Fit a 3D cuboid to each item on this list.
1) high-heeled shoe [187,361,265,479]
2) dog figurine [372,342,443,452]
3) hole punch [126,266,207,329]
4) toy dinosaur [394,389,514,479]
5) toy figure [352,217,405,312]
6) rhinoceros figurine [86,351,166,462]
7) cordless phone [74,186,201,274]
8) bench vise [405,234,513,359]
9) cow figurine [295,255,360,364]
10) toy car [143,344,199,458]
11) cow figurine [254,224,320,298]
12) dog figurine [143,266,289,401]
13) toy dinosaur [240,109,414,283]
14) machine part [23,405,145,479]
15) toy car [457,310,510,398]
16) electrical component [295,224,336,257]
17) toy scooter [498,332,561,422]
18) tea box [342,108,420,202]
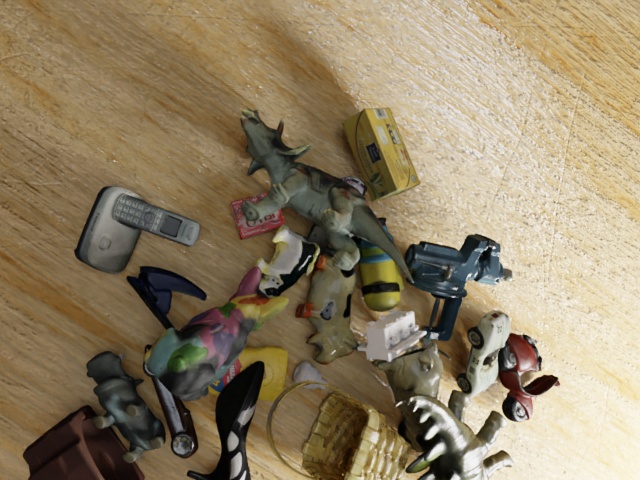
[{"bbox_3d":[-0.124,0.338,0.926,0.145,0.086,0.248,35,85,-34],"label":"high-heeled shoe"},{"bbox_3d":[0.188,0.296,0.984,0.121,0.172,0.190,-18,80,-4],"label":"dog figurine"},{"bbox_3d":[-0.264,0.086,0.922,0.092,0.142,0.115,-41,107,-14],"label":"hole punch"},{"bbox_3d":[0.239,0.373,0.938,0.198,0.105,0.470,-47,126,-28],"label":"toy dinosaur"},{"bbox_3d":[0.107,0.047,1.029,0.082,0.089,0.180,-3,97,27],"label":"toy figure"},{"bbox_3d":[-0.319,0.271,0.891,0.073,0.112,0.190,-28,101,4],"label":"rhinoceros figurine"},{"bbox_3d":[-0.315,-0.001,0.944,0.184,0.089,0.146,20,78,-15],"label":"cordless phone"},{"bbox_3d":[0.259,0.102,1.057,0.223,0.129,0.240,9,101,-22],"label":"bench vise"},{"bbox_3d":[0.024,0.136,1.008,0.127,0.085,0.195,16,74,-10],"label":"cow figurine"},{"bbox_3d":[-0.254,0.271,0.917,0.053,0.089,0.202,-19,86,-13],"label":"toy car"},{"bbox_3d":[-0.075,0.063,0.993,0.098,0.068,0.167,30,92,-4],"label":"cow figurine"},{"bbox_3d":[-0.156,0.142,0.866,0.108,0.191,0.219,44,84,11],"label":"dog figurine"},{"bbox_3d":[0.006,-0.073,0.967,0.405,0.131,0.192,34,44,0],"label":"toy dinosaur"},{"bbox_3d":[-0.350,0.366,0.822,0.087,0.201,0.201,-33,91,-13],"label":"machine part"},{"bbox_3d":[0.316,0.224,1.035,0.073,0.056,0.201,-19,126,-35],"label":"toy car"},{"bbox_3d":[-0.002,-0.003,1.034,0.094,0.021,0.063,23,113,-8],"label":"electrical component"},{"bbox_3d":[0.420,0.266,1.090,0.135,0.075,0.183,-13,89,-15],"label":"toy scooter"},{"bbox_3d":[0.121,-0.169,1.060,0.098,0.068,0.169,-17,86,-49],"label":"tea box"}]
